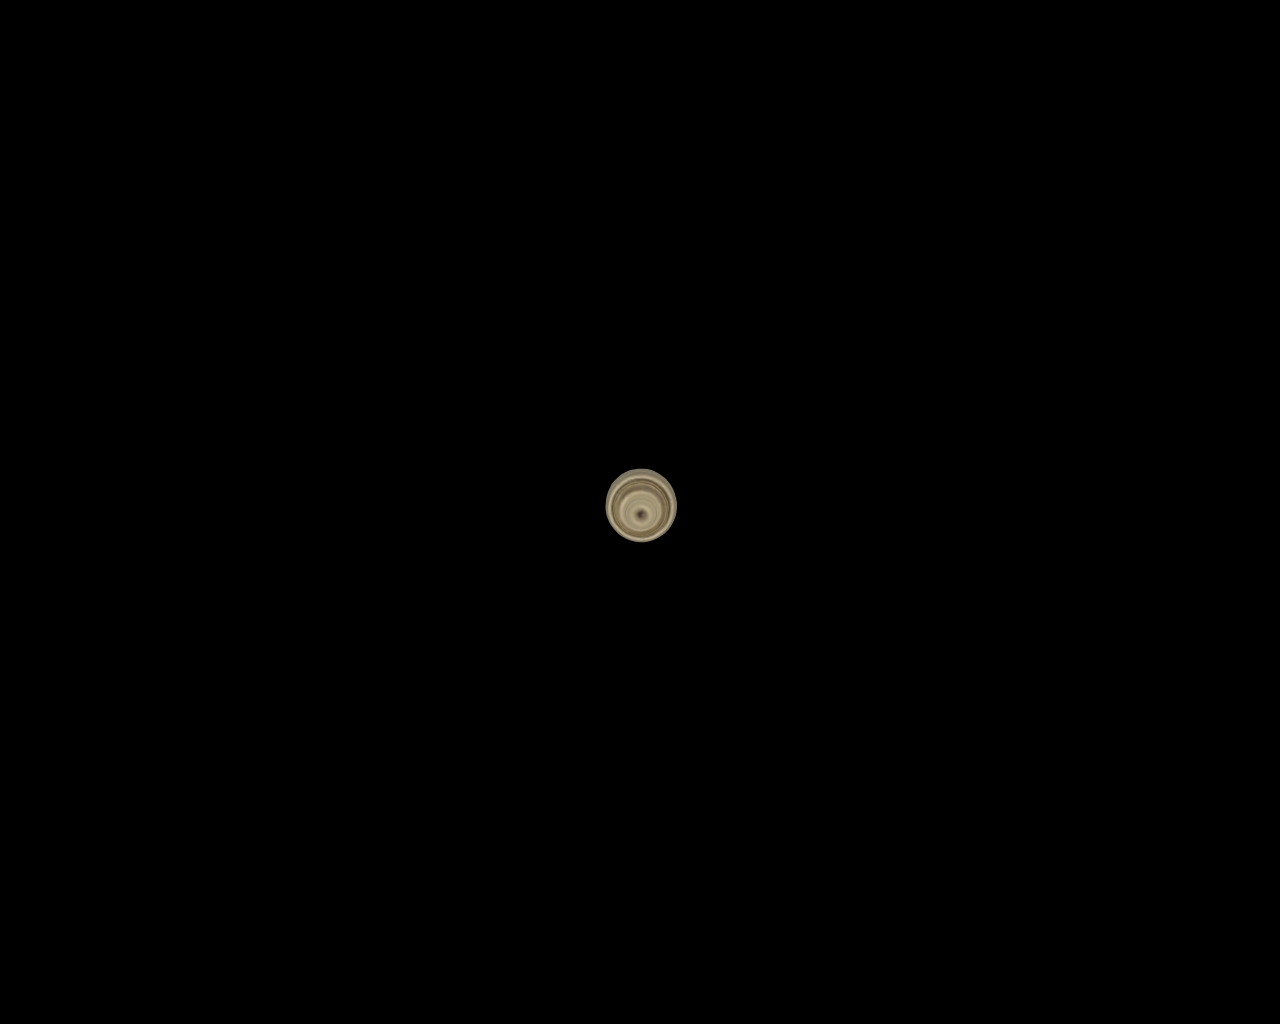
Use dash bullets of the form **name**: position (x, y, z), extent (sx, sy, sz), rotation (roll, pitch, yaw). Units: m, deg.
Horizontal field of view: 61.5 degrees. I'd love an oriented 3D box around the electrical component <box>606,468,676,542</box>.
- **electrical component**: position (0.001, -0.003, 0.650), extent (0.043, 0.043, 0.062), rotation (0, 9, 0)
